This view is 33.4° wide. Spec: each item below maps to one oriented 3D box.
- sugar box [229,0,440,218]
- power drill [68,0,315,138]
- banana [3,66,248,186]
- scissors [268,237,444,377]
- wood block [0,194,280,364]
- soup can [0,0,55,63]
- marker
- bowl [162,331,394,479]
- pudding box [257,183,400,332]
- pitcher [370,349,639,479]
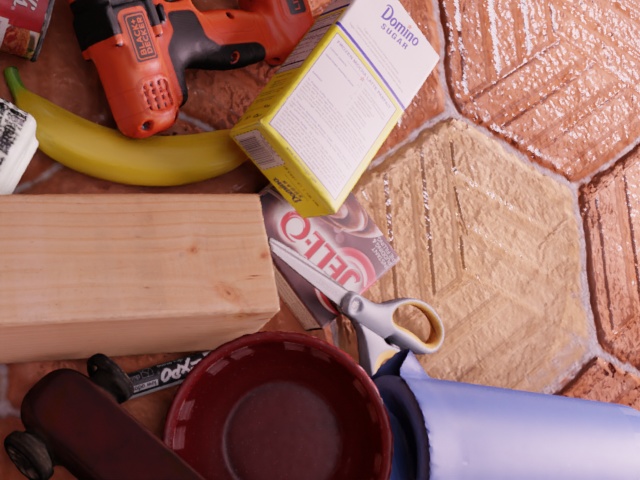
[{"bbox_3d":[0.015,-0.111,0.809,0.093,0.048,0.176,49,56,-25],"label":"sugar box"},{"bbox_3d":[-0.099,-0.182,0.786,0.187,0.057,0.184,-23,100,-38],"label":"power drill"},{"bbox_3d":[-0.138,-0.073,0.785,0.197,0.037,0.069,14,74,-21],"label":"banana"},{"bbox_3d":[0.023,0.069,0.805,0.201,0.016,0.096,20,82,-41],"label":"scissors"},{"bbox_3d":[-0.144,0.025,0.724,0.205,0.091,0.090,-2,67,-24],"label":"wood block"},{"bbox_3d":[-0.240,-0.170,0.740,0.102,0.069,0.068,14,74,-22],"label":"soup can"},{"bbox_3d":[-0.102,0.096,0.776,0.120,0.020,0.020,-14,86,-27],"label":"marker"},{"bbox_3d":[-0.029,0.146,0.760,0.162,0.055,0.162,0,84,3],"label":"bowl"},{"bbox_3d":[-0.005,0.001,0.829,0.090,0.039,0.113,-41,98,-26],"label":"pudding box"},{"bbox_3d":[0.142,0.185,0.814,0.242,0.149,0.145,8,32,-26],"label":"pitcher"}]
